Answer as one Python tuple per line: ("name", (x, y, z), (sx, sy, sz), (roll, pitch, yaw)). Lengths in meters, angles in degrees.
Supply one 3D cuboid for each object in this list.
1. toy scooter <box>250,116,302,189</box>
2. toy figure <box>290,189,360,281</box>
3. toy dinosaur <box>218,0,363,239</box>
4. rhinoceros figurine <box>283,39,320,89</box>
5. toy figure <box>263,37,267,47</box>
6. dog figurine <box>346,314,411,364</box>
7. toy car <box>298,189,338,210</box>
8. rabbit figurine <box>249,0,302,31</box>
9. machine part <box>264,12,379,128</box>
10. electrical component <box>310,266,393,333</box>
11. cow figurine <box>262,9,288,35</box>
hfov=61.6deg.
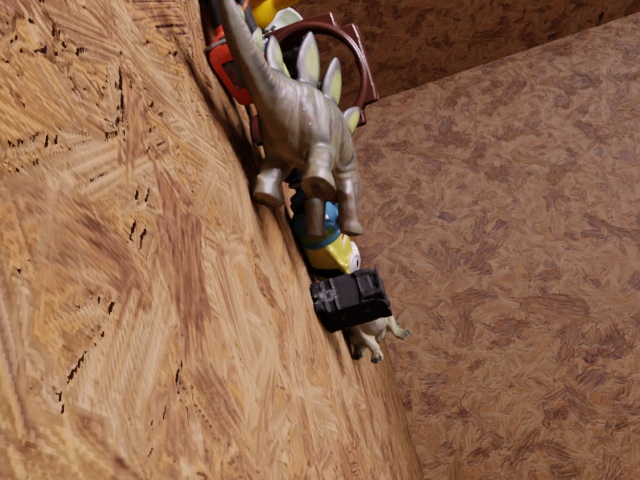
("toy scooter", (-0.054, -0.144, 0.784), (0.135, 0.075, 0.183), (-93, 163, -56))
("toy figure", (0.004, -0.003, 0.881), (0.180, 0.089, 0.082), (57, 44, -33))
("toy dinosaur", (-0.022, -0.133, 0.654), (0.470, 0.105, 0.198), (50, 40, -63))
("rhinoceros figurine", (-0.054, -0.299, 1.036), (0.073, 0.112, 0.190), (-59, 145, -72))
("toy figure", (-0.092, -0.269, 0.881), (0.064, 0.058, 0.154), (67, 1, -88))
("dog figurine", (0.074, 0.139, 1.108), (0.190, 0.121, 0.172), (55, -25, -9))
("toy car", (-0.011, -0.133, 1.085), (0.161, 0.109, 0.103), (54, -8, -35))
("rabbit figurine", (-0.103, -0.409, 0.853), (0.173, 0.162, 0.122), (97, -31, -59))
("machine part", (-0.010, -0.280, 0.950), (0.087, 0.202, 0.200), (-65, 138, -76))
("electrical component", (0.056, 0.102, 0.880), (0.134, 0.115, 0.058), (59, 17, -60))
("cow figurine", (-0.111, -0.416, 1.005), (0.068, 0.098, 0.167), (31, 11, -8))
